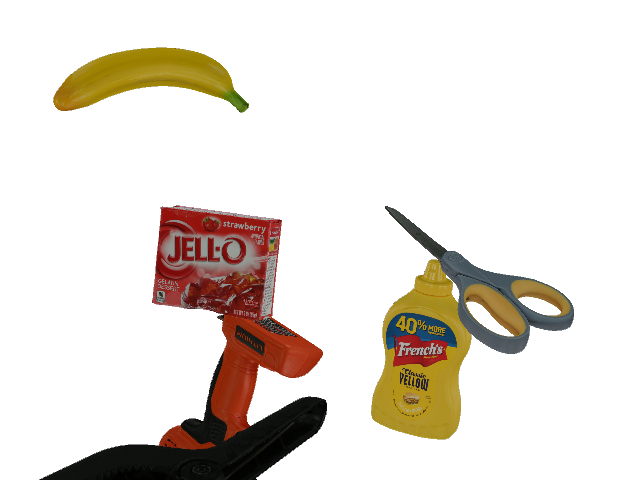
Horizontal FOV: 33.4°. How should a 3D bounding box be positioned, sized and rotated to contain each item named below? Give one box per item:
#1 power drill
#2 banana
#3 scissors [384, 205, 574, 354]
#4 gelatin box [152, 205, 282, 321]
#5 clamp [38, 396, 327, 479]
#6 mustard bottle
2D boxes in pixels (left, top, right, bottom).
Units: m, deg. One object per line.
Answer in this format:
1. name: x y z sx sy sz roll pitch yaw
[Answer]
1. power drill: -0.067 0.172 0.996 0.185 0.188 0.057 29 10 41
2. banana: -0.165 -0.156 1.030 0.197 0.070 0.037 -5 -39 -29
3. scissors: 0.125 0.022 0.834 0.096 0.016 0.202 -3 33 -15
4. gelatin box: -0.076 0.016 0.780 0.089 0.073 0.030 8 6 18
5. clamp: -0.063 0.134 0.580 0.209 0.036 0.165 0 19 -14
6. mustard bottle: 0.114 0.115 1.162 0.096 0.192 0.058 12 14 22
